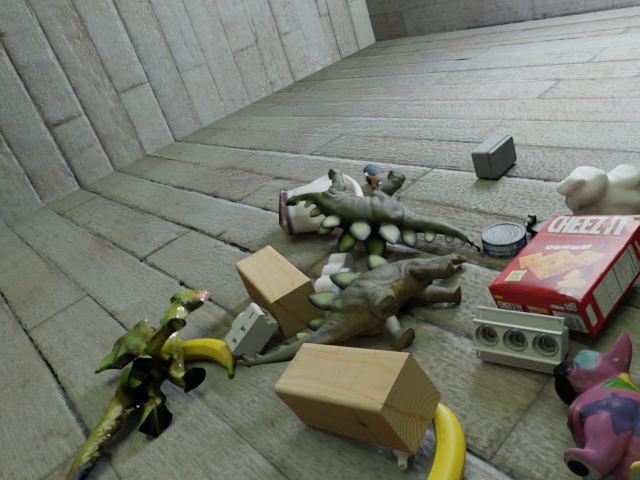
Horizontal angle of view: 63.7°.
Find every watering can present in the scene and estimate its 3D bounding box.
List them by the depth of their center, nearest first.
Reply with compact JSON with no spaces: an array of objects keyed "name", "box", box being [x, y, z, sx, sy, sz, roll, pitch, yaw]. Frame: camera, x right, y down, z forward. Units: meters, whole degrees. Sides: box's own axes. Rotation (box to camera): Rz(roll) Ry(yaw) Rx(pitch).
[{"name":"watering can","box":[0.004,-0.065,1.289,0.224,0.102,0.356,-13,35,5]}]

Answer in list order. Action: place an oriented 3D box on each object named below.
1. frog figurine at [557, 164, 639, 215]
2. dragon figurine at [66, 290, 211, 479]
[{"name":"frog figurine","box":[0.516,-0.081,0.928,0.158,0.125,0.135,15,-46,-38]},{"name":"dragon figurine","box":[-0.340,0.243,0.941,0.416,0.120,0.243,-49,27,-24]}]
